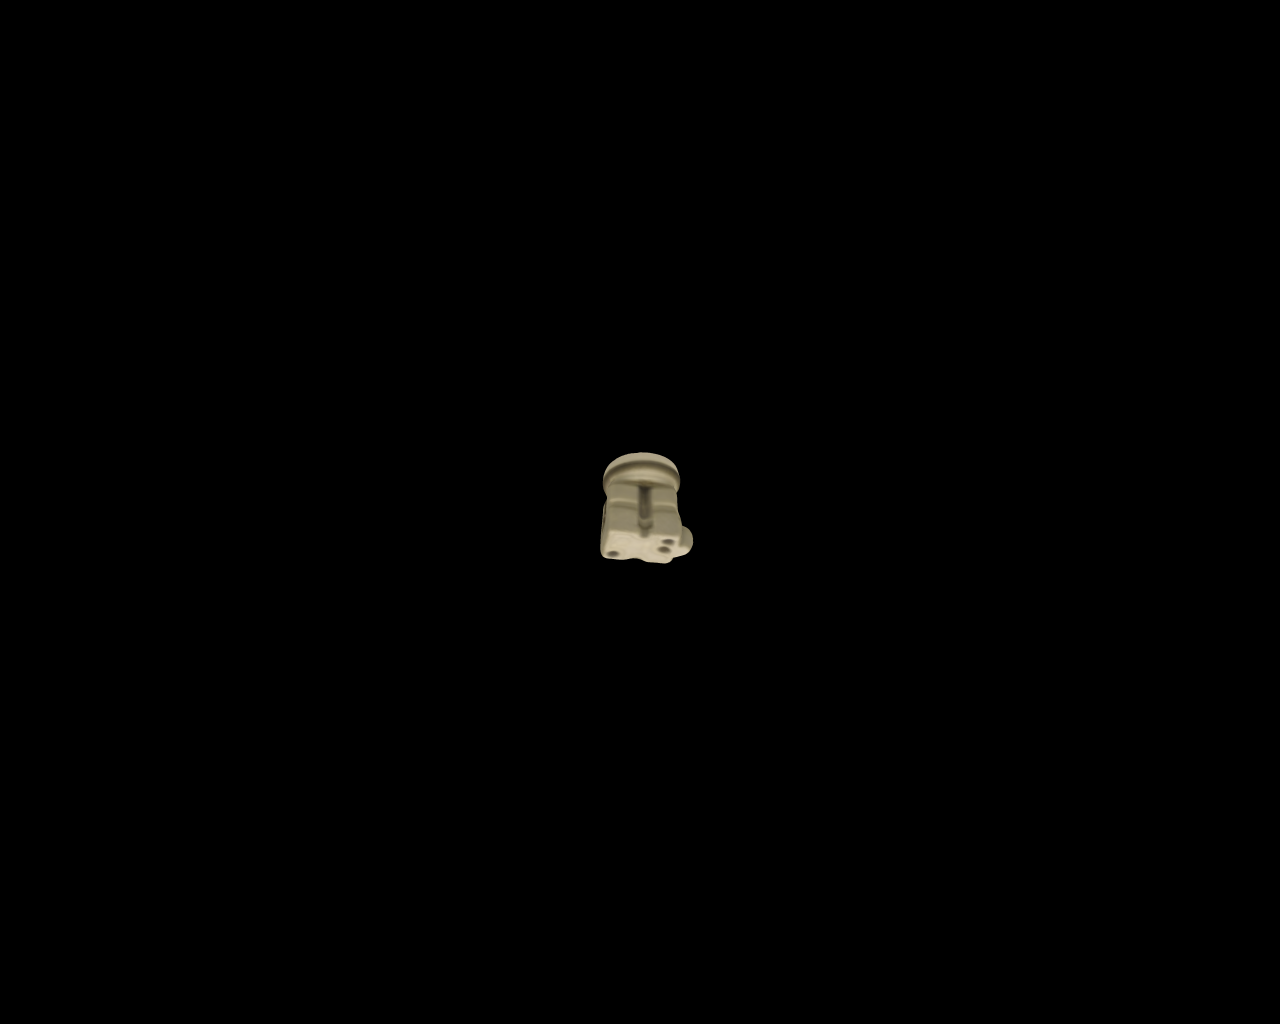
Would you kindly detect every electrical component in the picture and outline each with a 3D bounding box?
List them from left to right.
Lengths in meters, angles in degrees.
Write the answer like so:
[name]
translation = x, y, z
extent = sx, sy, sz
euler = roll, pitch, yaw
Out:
[electrical component]
translation = 0.001, -0.003, 0.650
extent = 0.066, 0.055, 0.048
euler = 6, -32, -9
